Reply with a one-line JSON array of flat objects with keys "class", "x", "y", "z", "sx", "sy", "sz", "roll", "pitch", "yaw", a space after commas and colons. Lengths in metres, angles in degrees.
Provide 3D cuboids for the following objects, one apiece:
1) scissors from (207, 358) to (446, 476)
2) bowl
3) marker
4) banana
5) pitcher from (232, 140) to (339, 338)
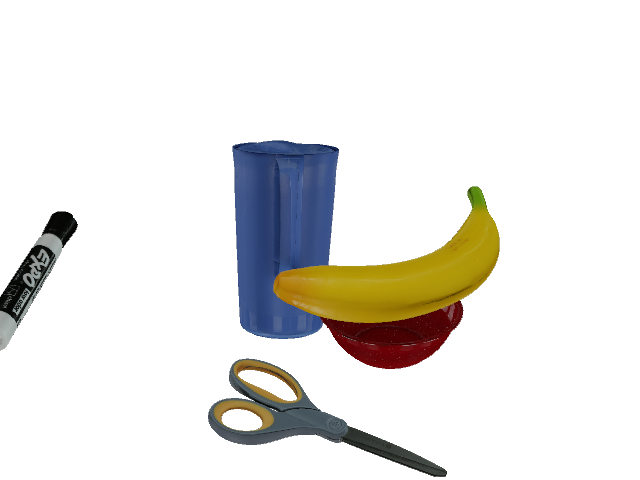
[{"class": "scissors", "x": -0.006, "y": 0.159, "z": 0.862, "sx": 0.202, "sy": 0.016, "sz": 0.096, "roll": 30, "pitch": 44, "yaw": 28}, {"class": "bowl", "x": 0.078, "y": 0.096, "z": 1.197, "sx": 0.162, "sy": 0.055, "sz": 0.162, "roll": -1, "pitch": 27, "yaw": 0}, {"class": "marker", "x": -0.181, "y": 0.021, "z": 0.668, "sx": 0.020, "sy": 0.020, "sz": 0.121, "roll": 0, "pitch": 38, "yaw": 14}, {"class": "banana", "x": 0.060, "y": 0.020, "z": 0.717, "sx": 0.197, "sy": 0.037, "sz": 0.070, "roll": -22, "pitch": 53, "yaw": -37}, {"class": "pitcher", "x": -0.046, "y": -0.002, "z": 1.341, "sx": 0.145, "sy": 0.243, "sz": 0.148, "roll": 10, "pitch": 14, "yaw": 38}]
